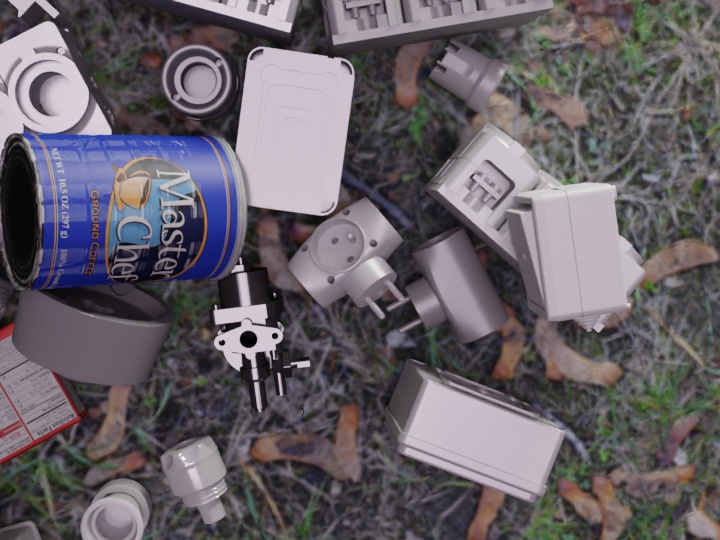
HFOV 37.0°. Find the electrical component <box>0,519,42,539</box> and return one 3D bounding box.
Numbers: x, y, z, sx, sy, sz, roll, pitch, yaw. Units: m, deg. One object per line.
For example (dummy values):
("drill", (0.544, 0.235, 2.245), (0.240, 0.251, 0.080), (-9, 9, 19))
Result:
("electrical component", (-0.277, 0.245, 0.800), (0.100, 0.048, 0.099), (-17, 98, 1))

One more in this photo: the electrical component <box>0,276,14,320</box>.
("electrical component", (-0.305, 0.029, 0.759), (0.100, 0.048, 0.099), (20, 79, 11))

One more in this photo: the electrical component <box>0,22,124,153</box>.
("electrical component", (-0.258, -0.100, 0.760), (0.150, 0.061, 0.089), (-27, 96, 0))

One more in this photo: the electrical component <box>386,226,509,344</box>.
("electrical component", (0.059, 0.019, 0.798), (0.079, 0.044, 0.077), (-28, 96, 0))

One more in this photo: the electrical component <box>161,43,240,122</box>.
("electrical component", (-0.115, -0.135, 0.772), (0.055, 0.047, 0.055), (0, 96, -3))

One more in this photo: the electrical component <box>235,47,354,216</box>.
("electrical component", (-0.048, -0.098, 0.774), (0.078, 0.057, 0.113), (8, 95, -4))

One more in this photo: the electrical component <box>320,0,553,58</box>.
("electrical component", (0.048, -0.196, 0.753), (0.150, 0.089, 0.061), (-10, 96, -2))

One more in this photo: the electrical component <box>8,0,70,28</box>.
("electrical component", (-0.233, -0.214, 0.761), (0.081, 0.042, 0.063), (42, 88, -7))

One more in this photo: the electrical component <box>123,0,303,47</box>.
("electrical component", (-0.112, -0.209, 0.743), (0.150, 0.089, 0.061), (15, 95, -4))

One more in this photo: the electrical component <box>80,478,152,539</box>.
("electrical component", (-0.179, 0.182, 0.795), (0.045, 0.055, 0.045), (0, 96, -3))

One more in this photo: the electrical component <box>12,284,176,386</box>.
("electrical component", (-0.191, 0.044, 0.758), (0.108, 0.108, 0.060), (19, 100, -5))

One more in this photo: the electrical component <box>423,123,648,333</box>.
("electrical component", (0.126, -0.032, 0.774), (0.150, 0.089, 0.061), (41, 92, -6))

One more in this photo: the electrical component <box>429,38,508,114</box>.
("electrical component", (0.079, -0.143, 0.786), (0.046, 0.040, 0.040), (32, 93, 1))

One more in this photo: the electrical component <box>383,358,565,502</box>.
("electrical component", (0.079, 0.112, 0.776), (0.109, 0.109, 0.056), (21, 91, -5))

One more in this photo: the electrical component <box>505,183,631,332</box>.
("electrical component", (0.133, -0.006, 0.698), (0.061, 0.061, 0.096), (-9, 96, -2))

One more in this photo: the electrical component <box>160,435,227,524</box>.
("electrical component", (-0.120, 0.158, 0.802), (0.043, 0.043, 0.062), (-21, 98, -1))

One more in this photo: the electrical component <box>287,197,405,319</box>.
("electrical component", (0.000, 0.000, 0.785), (0.077, 0.044, 0.079), (-41, 71, 1))
